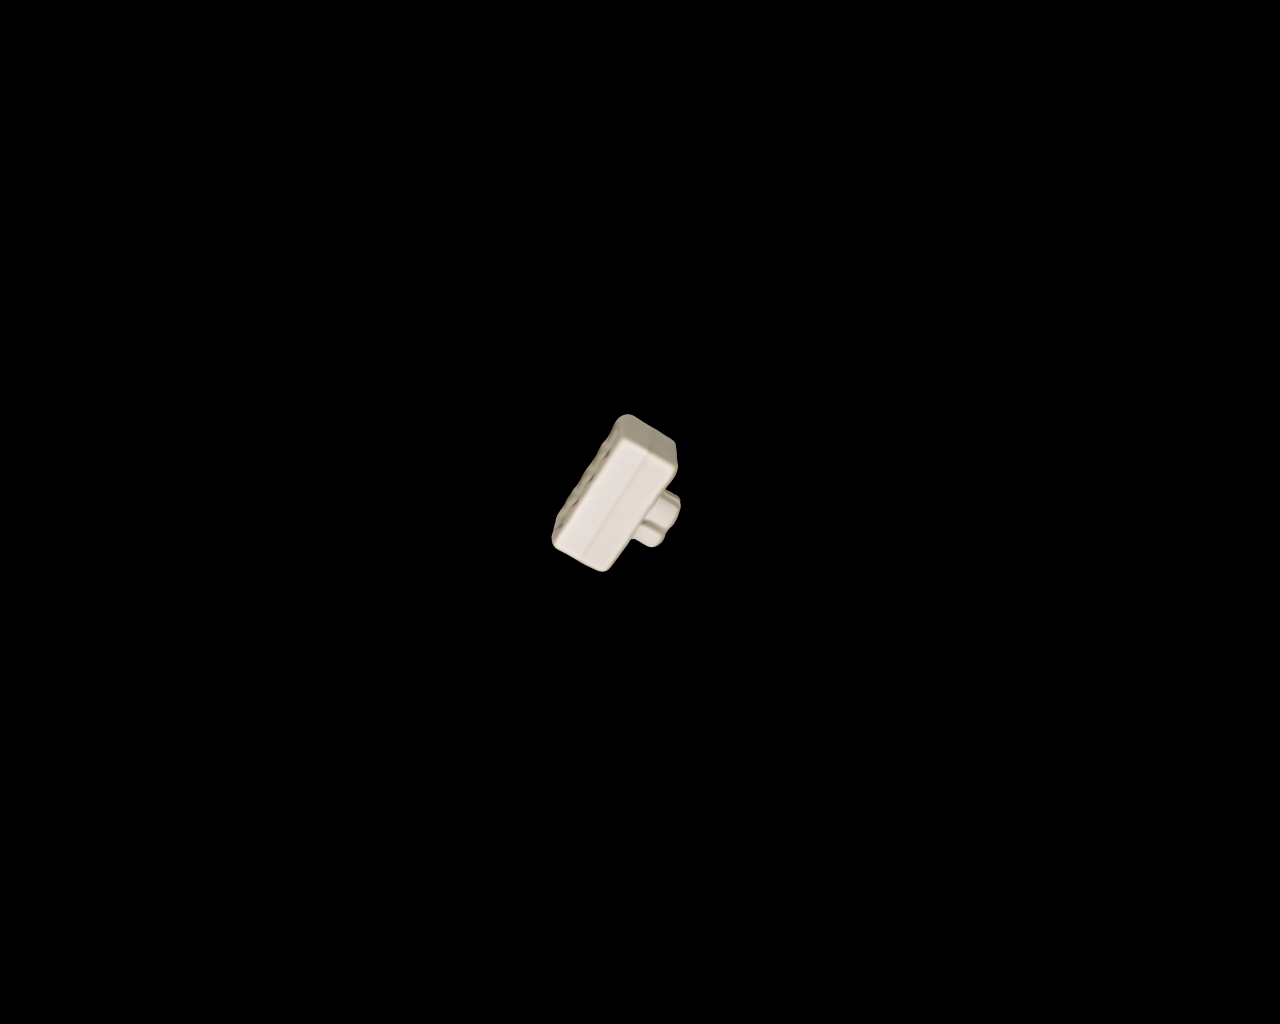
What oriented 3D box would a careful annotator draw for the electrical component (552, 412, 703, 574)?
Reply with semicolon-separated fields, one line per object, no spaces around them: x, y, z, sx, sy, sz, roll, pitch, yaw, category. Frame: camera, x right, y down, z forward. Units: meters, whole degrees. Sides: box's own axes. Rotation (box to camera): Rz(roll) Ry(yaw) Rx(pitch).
0.001;-0.003;0.650;0.076;0.083;0.047;30;20;-12;electrical component
